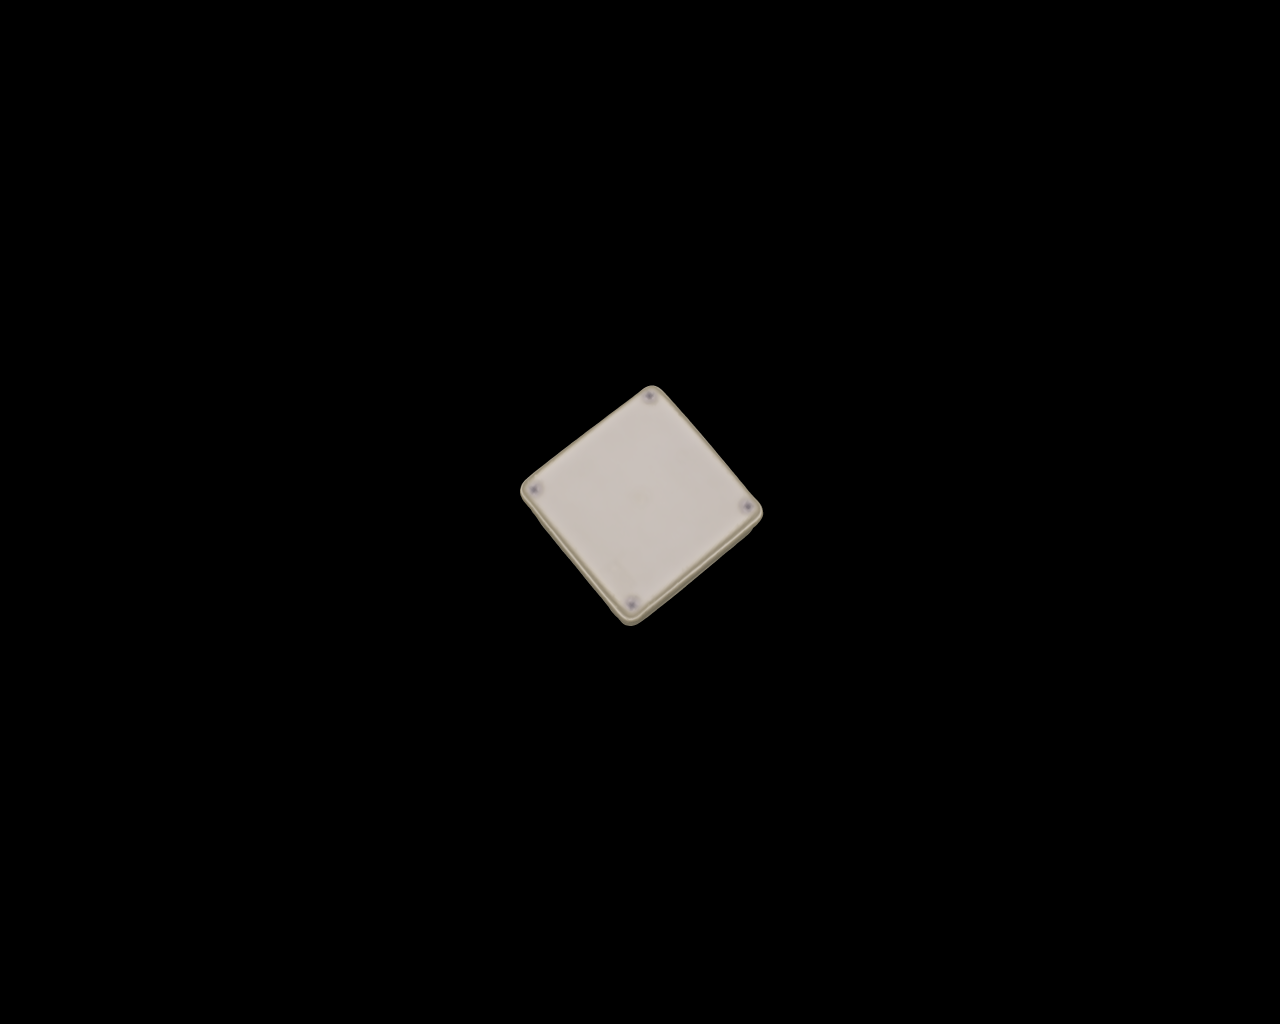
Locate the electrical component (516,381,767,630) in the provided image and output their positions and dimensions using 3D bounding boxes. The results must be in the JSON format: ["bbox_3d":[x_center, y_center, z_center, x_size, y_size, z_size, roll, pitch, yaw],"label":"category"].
[{"bbox_3d":[0.001,-0.003,0.650,0.109,0.109,0.056,-38,-9,-7],"label":"electrical component"}]
